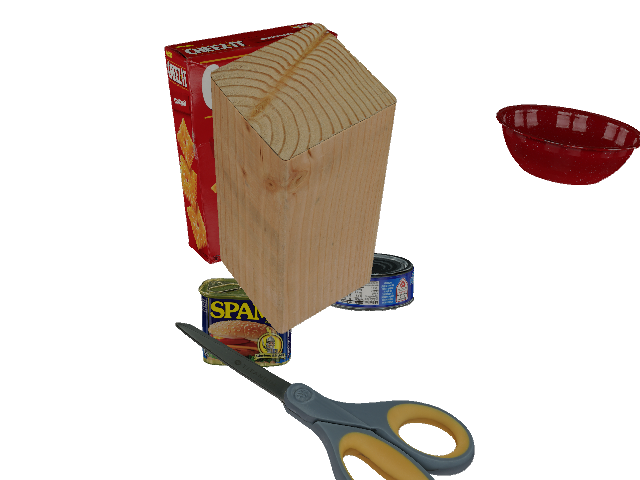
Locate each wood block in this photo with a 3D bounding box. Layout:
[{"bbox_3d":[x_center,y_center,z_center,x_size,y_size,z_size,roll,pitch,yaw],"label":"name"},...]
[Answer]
[{"bbox_3d":[-0.016,-0.037,0.759,0.090,0.090,0.206,-29,-30,-21],"label":"wood block"}]

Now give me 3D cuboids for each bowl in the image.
[{"bbox_3d":[0.270,-0.102,1.177,0.162,0.055,0.162,6,23,-3],"label":"bowl"}]

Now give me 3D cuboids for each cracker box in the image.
[{"bbox_3d":[-0.060,-0.099,1.083,0.164,0.214,0.072,-14,26,-23],"label":"cracker box"}]

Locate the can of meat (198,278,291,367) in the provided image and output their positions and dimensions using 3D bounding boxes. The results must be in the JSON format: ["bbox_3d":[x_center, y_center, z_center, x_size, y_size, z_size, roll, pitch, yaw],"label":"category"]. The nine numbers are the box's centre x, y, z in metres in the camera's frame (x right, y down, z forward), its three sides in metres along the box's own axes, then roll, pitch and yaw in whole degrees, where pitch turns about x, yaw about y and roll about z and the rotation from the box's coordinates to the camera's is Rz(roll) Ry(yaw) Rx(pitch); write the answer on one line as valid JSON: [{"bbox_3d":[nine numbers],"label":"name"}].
[{"bbox_3d":[-0.080,0.090,1.166,0.102,0.084,0.057,2,15,6],"label":"can of meat"}]

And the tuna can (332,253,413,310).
[{"bbox_3d":[0.043,0.036,0.973,0.086,0.034,0.086,0,13,0],"label":"tuna can"}]

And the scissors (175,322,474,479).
[{"bbox_3d":[0.008,0.092,0.632,0.096,0.016,0.202,-21,47,-34],"label":"scissors"}]
